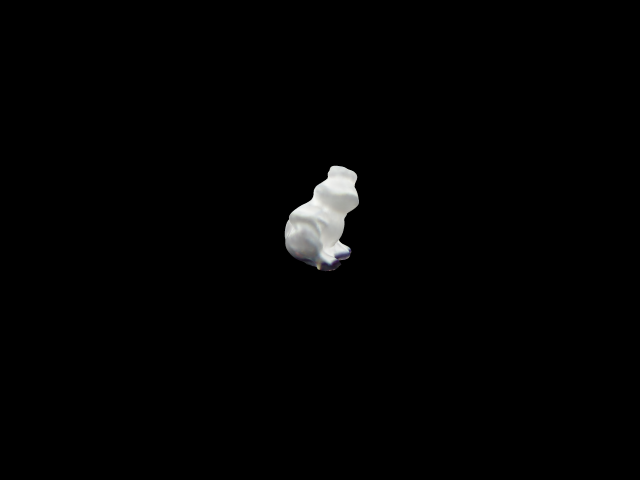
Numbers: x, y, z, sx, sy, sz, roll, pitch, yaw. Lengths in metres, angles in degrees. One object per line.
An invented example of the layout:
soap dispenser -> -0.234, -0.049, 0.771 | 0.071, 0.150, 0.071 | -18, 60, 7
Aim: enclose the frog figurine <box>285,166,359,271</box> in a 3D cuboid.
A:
frog figurine -> 0.003, -0.043, 0.850 | 0.123, 0.158, 0.138 | 9, 14, 39
